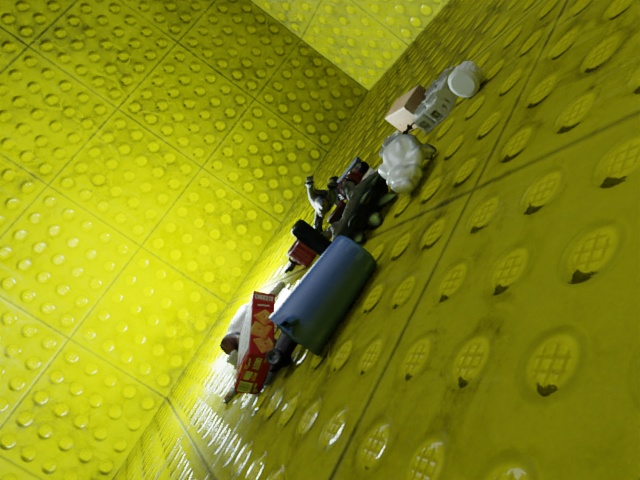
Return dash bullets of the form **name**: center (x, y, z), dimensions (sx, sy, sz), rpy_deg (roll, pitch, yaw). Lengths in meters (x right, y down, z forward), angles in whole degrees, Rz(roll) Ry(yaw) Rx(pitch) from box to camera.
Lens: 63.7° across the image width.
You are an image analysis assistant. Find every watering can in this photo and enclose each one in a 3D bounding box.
- **watering can**: center (-0.239, 0.281, 1.795), dimensions (0.341, 0.103, 0.229), rpy_deg (-45, 14, 46)

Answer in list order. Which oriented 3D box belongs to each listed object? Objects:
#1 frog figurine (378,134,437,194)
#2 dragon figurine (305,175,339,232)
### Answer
- **frog figurine**: center (0.195, -0.177, 1.243), dimensions (0.136, 0.121, 0.162), rpy_deg (-14, 26, 47)
- **dragon figurine**: center (0.005, -0.091, 1.805), dimensions (0.417, 0.122, 0.238), rpy_deg (-80, -10, -67)
